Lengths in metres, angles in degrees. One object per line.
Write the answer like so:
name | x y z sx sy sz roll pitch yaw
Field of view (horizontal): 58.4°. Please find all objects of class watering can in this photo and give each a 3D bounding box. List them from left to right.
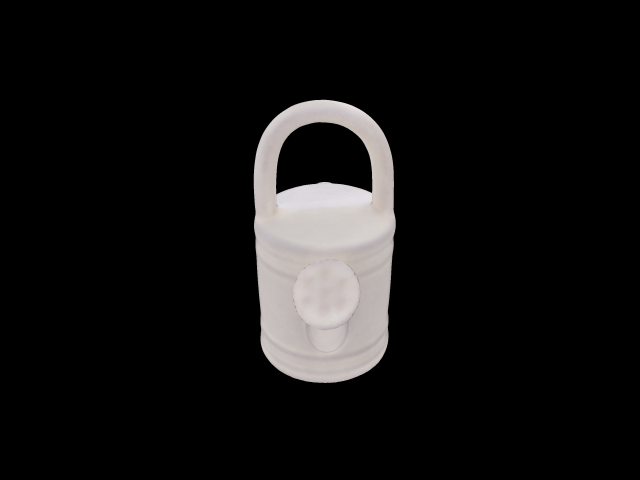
watering can | 0.006 0.001 0.400 0.101 0.194 0.172 -12 33 -19
